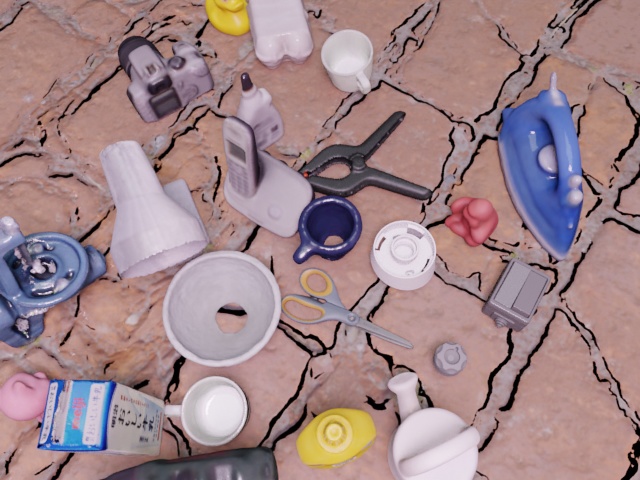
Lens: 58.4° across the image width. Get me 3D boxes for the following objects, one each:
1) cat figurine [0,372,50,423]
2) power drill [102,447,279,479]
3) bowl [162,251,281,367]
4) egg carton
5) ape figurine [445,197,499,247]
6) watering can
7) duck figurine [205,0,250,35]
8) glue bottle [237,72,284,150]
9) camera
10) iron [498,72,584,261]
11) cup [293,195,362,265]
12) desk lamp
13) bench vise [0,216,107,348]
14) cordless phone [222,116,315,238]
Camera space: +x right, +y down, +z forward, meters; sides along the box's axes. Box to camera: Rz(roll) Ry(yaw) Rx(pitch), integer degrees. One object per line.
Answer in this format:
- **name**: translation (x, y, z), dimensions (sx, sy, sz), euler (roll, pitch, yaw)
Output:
- **cat figurine**: translation (-0.364, 0.216, 0.759), dimensions (0.127, 0.118, 0.067), euler (19, 70, 10)
- **power drill**: translation (-0.157, 0.294, 0.668), dimensions (0.229, 0.208, 0.075), euler (-12, 67, -2)
- **bowl**: translation (-0.133, 0.104, 0.818), dimensions (0.167, 0.075, 0.167), euler (-1, 67, 2)
- **egg carton**: translation (-0.070, -0.379, 1.018), dimensions (0.107, 0.069, 0.150), euler (-13, 67, -2)
- **ape figurine**: translation (0.231, -0.035, 0.849), dimensions (0.076, 0.092, 0.078), euler (-4, 67, 1)
- **watering can**: translation (0.130, 0.247, 0.682), dimensions (0.101, 0.194, 0.172), euler (-43, 72, -14)
- **duck figurine**: translation (-0.170, -0.433, 1.037), dimensions (0.077, 0.086, 0.104), euler (-41, 71, -13)
- **glue bottle**: translation (-0.101, -0.202, 0.890), dimensions (0.078, 0.173, 0.037), euler (-35, 70, -11)
- **camera**: translation (-0.278, -0.298, 0.978), dimensions (0.143, 0.101, 0.136), euler (-33, 70, -10)
- **iron**: translation (0.350, -0.112, 0.849), dimensions (0.118, 0.141, 0.258), euler (-6, 67, 1)
- **cup**: translation (0.008, 0.003, 0.842), dimensions (0.091, 0.095, 0.118), euler (40, 75, 17)
- **desk lamp**: translation (-0.233, -0.031, 0.804), dimensions (0.118, 0.214, 0.203), euler (-24, 68, -7)
- **bench vise**: translation (-0.405, 0.063, 0.770), dimensions (0.121, 0.220, 0.207), euler (28, 72, 14)
- **cordless phone**: translation (-0.081, -0.094, 0.838), dimensions (0.147, 0.185, 0.094), euler (29, 72, 14)
